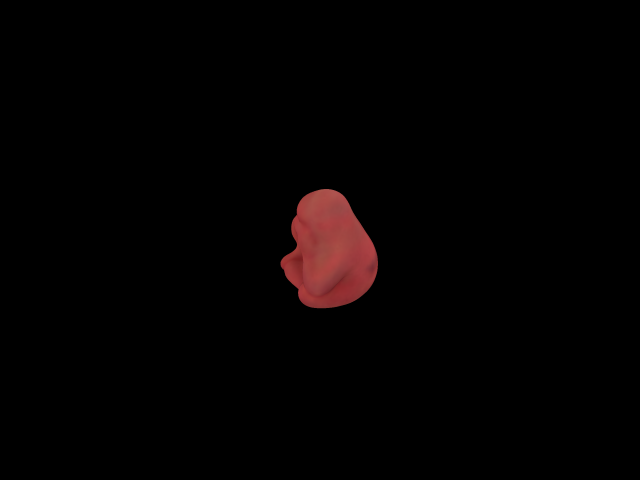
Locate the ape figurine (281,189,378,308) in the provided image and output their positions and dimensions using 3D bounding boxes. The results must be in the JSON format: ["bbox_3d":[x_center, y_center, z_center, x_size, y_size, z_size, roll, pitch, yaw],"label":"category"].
[{"bbox_3d":[0.004,0.001,0.400,0.076,0.092,0.078,9,46,9],"label":"ape figurine"}]
